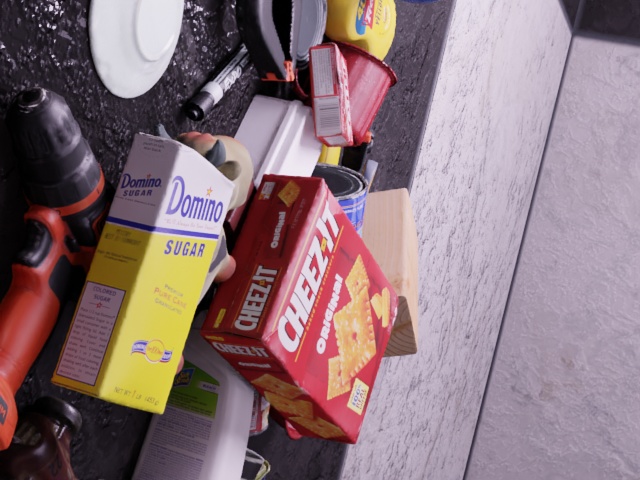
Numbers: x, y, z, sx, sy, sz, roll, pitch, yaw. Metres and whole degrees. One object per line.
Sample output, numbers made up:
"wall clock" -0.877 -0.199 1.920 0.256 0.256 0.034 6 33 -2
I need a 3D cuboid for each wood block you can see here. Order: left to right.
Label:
"wood block" 0.066 0.038 1.264 0.206 0.091 0.090 -84 163 -52

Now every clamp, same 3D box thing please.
"clamp" -0.042 -0.243 0.921 0.164 0.036 0.210 -54 144 -48
"clamp" 0.043 -0.109 1.248 0.171 0.039 0.120 -57 155 -78

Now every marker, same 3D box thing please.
"marker" -0.083 -0.139 0.925 0.121 0.020 0.020 -57 154 -45

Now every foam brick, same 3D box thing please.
"foam brick" -0.085 -0.021 0.955 0.078 0.053 0.051 71 37 -56

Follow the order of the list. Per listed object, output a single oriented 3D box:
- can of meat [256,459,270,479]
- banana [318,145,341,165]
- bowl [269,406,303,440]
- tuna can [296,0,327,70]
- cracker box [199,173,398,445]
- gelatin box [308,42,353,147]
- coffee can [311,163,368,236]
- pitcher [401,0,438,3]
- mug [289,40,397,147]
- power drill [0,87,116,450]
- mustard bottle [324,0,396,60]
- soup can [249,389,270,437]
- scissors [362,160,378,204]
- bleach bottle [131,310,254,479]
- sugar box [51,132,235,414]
"can of meat" -0.099 0.284 1.130 0.102 0.057 0.084 -35 138 -62
"banana" 0.004 -0.103 1.189 0.069 0.037 0.198 -89 -170 -77
"bowl" -0.030 0.146 1.232 0.162 0.055 0.162 14 90 -72
"tuna can" -0.025 -0.208 1.021 0.086 0.034 0.086 14 90 -72
"cracker box" -0.007 0.067 0.970 0.213 0.072 0.164 56 46 -50
"gelatin box" 0.012 -0.138 1.029 0.073 0.030 0.089 20 65 -80
"coffee can" -0.007 0.001 1.118 0.102 0.103 0.140 -43 142 -59
"pitcher" 0.123 -0.359 1.095 0.145 0.149 0.242 66 30 -54
"mug" 0.014 -0.155 1.107 0.117 0.093 0.081 33 77 -37
"power drill" -0.190 0.022 0.671 0.184 0.057 0.187 81 29 -50
"mustard bottle" 0.030 -0.252 1.111 0.191 0.058 0.096 20 77 -71
"soup can" -0.080 0.135 1.060 0.068 0.069 0.102 -32 132 -64
"scissors" 0.053 -0.068 1.235 0.201 0.016 0.096 -70 179 -63
"bleach bottle" -0.102 0.166 0.962 0.068 0.103 0.251 38 67 -62
"sugar box" -0.116 0.025 0.732 0.093 0.048 0.176 39 68 -66
